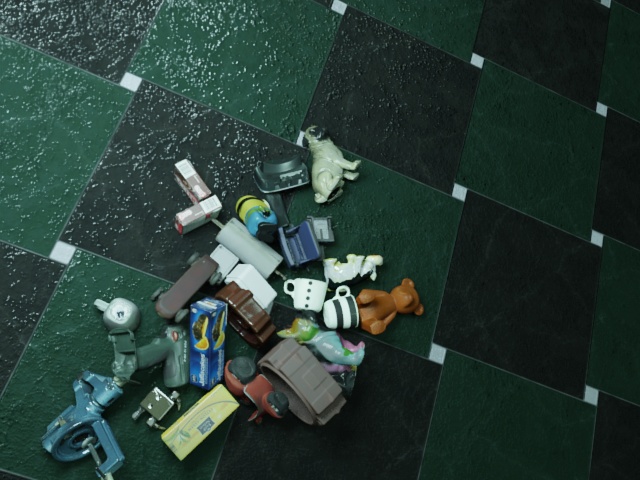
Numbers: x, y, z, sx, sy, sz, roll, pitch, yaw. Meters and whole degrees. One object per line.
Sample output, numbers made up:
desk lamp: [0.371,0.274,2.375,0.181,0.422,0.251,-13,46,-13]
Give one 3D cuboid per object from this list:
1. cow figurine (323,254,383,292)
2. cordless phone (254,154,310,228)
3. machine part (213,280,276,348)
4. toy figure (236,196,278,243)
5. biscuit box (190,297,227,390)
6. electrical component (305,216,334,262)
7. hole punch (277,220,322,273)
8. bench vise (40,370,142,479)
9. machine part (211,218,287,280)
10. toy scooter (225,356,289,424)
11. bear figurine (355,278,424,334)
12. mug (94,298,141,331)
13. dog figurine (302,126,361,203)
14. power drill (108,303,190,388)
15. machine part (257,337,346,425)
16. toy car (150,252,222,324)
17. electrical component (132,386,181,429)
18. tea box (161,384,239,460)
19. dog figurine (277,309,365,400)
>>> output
cow figurine: [0.093,0.088,1.439,0.167,0.068,0.098,-5,91,-14]
cordless phone: [-0.090,-0.130,1.460,0.147,0.089,0.184,-16,90,-20]
machine part: [-0.180,0.179,1.283,0.179,0.179,0.056,48,64,1]
toy figure: [-0.159,-0.059,1.361,0.089,0.180,0.082,38,99,-29]
biscuit box: [-0.257,0.238,1.230,0.063,0.059,0.202,13,109,25]
electrical component: [-0.003,-0.004,1.453,0.075,0.047,0.119,3,72,-15]
hole punch: [-0.067,0.019,1.388,0.092,0.116,0.142,-18,81,-27]
bench vise: [-0.469,0.400,1.132,0.224,0.128,0.241,-36,53,-15]
machine part: [-0.180,0.023,1.377,0.243,0.079,0.079,39,67,-3]
toy scooter: [-0.160,0.366,1.266,0.184,0.135,0.075,38,41,16]
bear figurine: [0.190,0.171,1.415,0.196,0.132,0.120,-15,82,-14]
mug: [-0.466,0.164,1.234,0.109,0.107,0.081,35,66,-6]
dog figurine: [-0.003,-0.212,1.500,0.191,0.121,0.172,41,63,14]
power drill: [-0.373,0.225,1.216,0.086,0.207,0.232,-10,83,24]
machine part: [-0.048,0.333,1.253,0.087,0.201,0.201,-40,88,-24]
toy car: [-0.308,0.109,1.250,0.089,0.053,0.202,38,44,-3]
electrical component: [-0.368,0.383,1.231,0.078,0.045,0.102,32,67,7]
tea box: [-0.273,0.410,1.222,0.169,0.098,0.068,-40,88,-24]
dog figurine: [-0.005,0.280,1.334,0.219,0.108,0.191,19,99,8]
